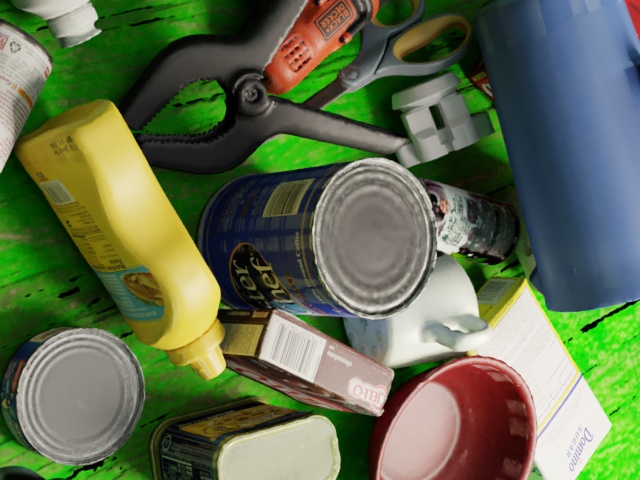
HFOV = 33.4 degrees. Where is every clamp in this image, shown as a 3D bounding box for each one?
[{"bbox_3d":[-0.043,-0.095,0.723,0.210,0.036,0.164,-30,113,-10],"label":"clamp"}]

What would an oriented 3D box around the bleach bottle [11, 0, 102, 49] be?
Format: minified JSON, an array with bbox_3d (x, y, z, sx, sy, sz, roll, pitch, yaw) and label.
[{"bbox_3d":[-0.201,-0.232,0.626,0.068,0.103,0.251,-40,118,-34],"label":"bleach bottle"}]

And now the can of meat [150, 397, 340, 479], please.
[{"bbox_3d":[-0.049,0.145,0.720,0.101,0.084,0.057,-9,94,-36],"label":"can of meat"}]

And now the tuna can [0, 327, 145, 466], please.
[{"bbox_3d":[-0.156,0.097,0.674,0.085,0.034,0.086,1,88,-36],"label":"tuna can"}]

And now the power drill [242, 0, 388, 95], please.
[{"bbox_3d":[-0.023,-0.226,0.767,0.184,0.057,0.187,-48,115,-27],"label":"power drill"}]

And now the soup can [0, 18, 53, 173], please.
[{"bbox_3d":[-0.207,-0.075,0.623,0.068,0.069,0.102,31,70,-31],"label":"soup can"}]

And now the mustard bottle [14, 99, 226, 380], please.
[{"bbox_3d":[-0.113,0.008,0.670,0.058,0.096,0.191,-40,111,-31],"label":"mustard bottle"}]

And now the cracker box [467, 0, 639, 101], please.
[{"bbox_3d":[0.257,-0.139,0.934,0.213,0.072,0.164,40,65,-14],"label":"cracker box"}]

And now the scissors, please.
[{"bbox_3d":[0.021,-0.140,0.814,0.201,0.016,0.096,-22,63,-13],"label":"scissors"}]

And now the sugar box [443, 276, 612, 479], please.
[{"bbox_3d":[0.175,0.125,0.907,0.093,0.048,0.176,-45,117,-28],"label":"sugar box"}]

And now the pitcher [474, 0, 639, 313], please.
[{"bbox_3d":[0.209,-0.077,0.797,0.149,0.145,0.243,-18,95,1],"label":"pitcher"}]

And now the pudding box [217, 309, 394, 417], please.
[{"bbox_3d":[-0.019,0.085,0.740,0.113,0.090,0.039,32,69,-30],"label":"pudding box"}]

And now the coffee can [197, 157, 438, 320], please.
[{"bbox_3d":[-0.005,0.001,0.721,0.102,0.141,0.103,2,87,-36],"label":"coffee can"}]

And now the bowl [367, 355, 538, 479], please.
[{"bbox_3d":[0.092,0.160,0.827,0.161,0.055,0.162,-9,106,-32],"label":"bowl"}]
